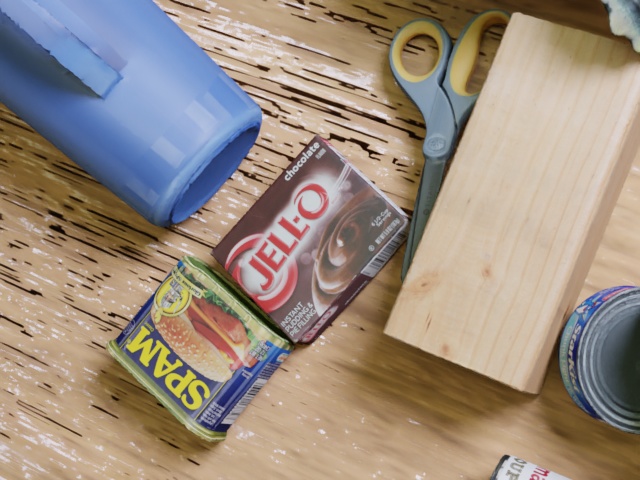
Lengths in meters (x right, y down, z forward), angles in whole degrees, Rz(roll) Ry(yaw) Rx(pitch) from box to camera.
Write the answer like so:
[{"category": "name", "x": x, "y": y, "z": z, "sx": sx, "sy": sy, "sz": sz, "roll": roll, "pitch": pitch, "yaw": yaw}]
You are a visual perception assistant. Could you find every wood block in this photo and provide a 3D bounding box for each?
[{"category": "wood block", "x": 0.127, "y": -0.019, "z": 0.650, "sx": 0.090, "sy": 0.090, "sz": 0.206, "roll": 21, "pitch": 88, "yaw": 20}]

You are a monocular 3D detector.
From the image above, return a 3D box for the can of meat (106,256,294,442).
[{"category": "can of meat", "x": -0.079, "y": 0.072, "z": 0.723, "sx": 0.102, "sy": 0.057, "sz": 0.084, "roll": 40, "pitch": 92, "yaw": 20}]

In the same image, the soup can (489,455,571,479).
[{"category": "soup can", "x": 0.145, "y": 0.176, "z": 0.625, "sx": 0.102, "sy": 0.068, "sz": 0.068, "roll": 20, "pitch": 88, "yaw": 20}]

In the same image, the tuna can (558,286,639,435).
[{"category": "tuna can", "x": 0.185, "y": 0.069, "z": 0.628, "sx": 0.086, "sy": 0.034, "sz": 0.086, "roll": 0, "pitch": 90, "yaw": -10}]

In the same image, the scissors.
[{"category": "scissors", "x": 0.063, "y": -0.071, "z": 0.697, "sx": 0.096, "sy": 0.016, "sz": 0.201, "roll": 22, "pitch": 75, "yaw": 28}]

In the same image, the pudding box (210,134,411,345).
[{"category": "pudding box", "x": -0.005, "y": 0.001, "z": 0.718, "sx": 0.113, "sy": 0.039, "sz": 0.090, "roll": -47, "pitch": 70, "yaw": 5}]

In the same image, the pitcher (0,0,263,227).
[{"category": "pitcher", "x": -0.160, "y": -0.124, "z": 0.714, "sx": 0.243, "sy": 0.149, "sz": 0.145, "roll": 42, "pitch": 135, "yaw": 5}]
